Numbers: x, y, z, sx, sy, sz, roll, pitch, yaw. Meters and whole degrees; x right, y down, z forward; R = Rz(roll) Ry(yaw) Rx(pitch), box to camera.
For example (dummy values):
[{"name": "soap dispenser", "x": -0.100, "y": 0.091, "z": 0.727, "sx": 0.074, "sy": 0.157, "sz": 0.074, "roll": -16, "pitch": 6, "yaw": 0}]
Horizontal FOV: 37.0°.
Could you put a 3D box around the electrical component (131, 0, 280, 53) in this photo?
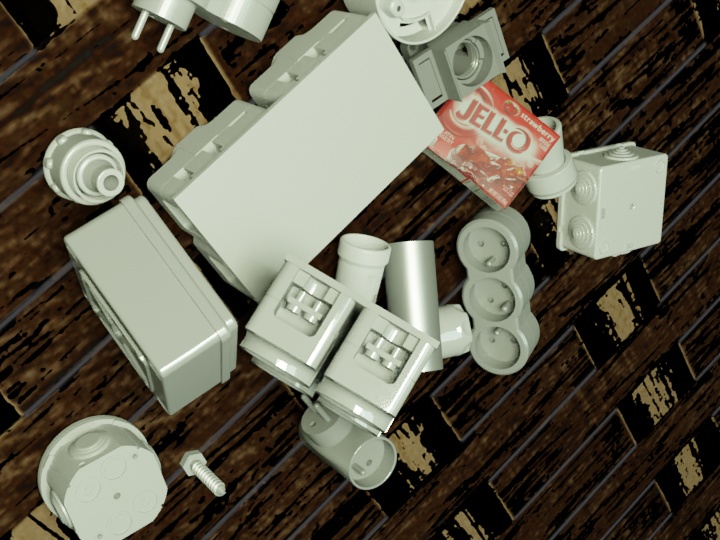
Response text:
[{"name": "electrical component", "x": -0.119, "y": -0.174, "z": 0.674, "sx": 0.138, "sy": 0.052, "sz": 0.073, "roll": 23, "pitch": 93, "yaw": -38}]

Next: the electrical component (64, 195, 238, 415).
[{"name": "electrical component", "x": -0.129, "y": 0.024, "z": 0.676, "sx": 0.056, "sy": 0.108, "sz": 0.108, "roll": -34, "pitch": 167, "yaw": -17}]

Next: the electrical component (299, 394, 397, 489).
[{"name": "electrical component", "x": -0.019, "y": 0.123, "z": 0.831, "sx": 0.044, "sy": 0.077, "sz": 0.079, "roll": -46, "pitch": 125, "yaw": -13}]

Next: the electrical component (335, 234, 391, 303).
[{"name": "electrical component", "x": 0.000, "y": 0.000, "z": 0.825, "sx": 0.040, "sy": 0.040, "sz": 0.046, "roll": -1, "pitch": 113, "yaw": -34}]

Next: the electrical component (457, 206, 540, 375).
[{"name": "electrical component", "x": 0.122, "y": 0.011, "z": 0.905, "sx": 0.074, "sy": 0.052, "sz": 0.138, "roll": -43, "pitch": 129, "yaw": -57}]

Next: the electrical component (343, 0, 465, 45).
[{"name": "electrical component", "x": 0.035, "y": -0.210, "z": 0.759, "sx": 0.099, "sy": 0.064, "sz": 0.099, "roll": -12, "pitch": 113, "yaw": -31}]

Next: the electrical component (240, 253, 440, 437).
[{"name": "electrical component", "x": -0.016, "y": 0.058, "z": 0.724, "sx": 0.105, "sy": 0.186, "sz": 0.060, "roll": 30, "pitch": 80, "yaw": 4}]

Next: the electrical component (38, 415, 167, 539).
[{"name": "electrical component", "x": -0.178, "y": 0.146, "z": 0.746, "sx": 0.080, "sy": 0.051, "sz": 0.080, "roll": -12, "pitch": 112, "yaw": -31}]

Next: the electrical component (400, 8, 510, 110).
[{"name": "electrical component", "x": 0.067, "y": -0.158, "z": 0.800, "sx": 0.081, "sy": 0.064, "sz": 0.042, "roll": -35, "pitch": 122, "yaw": -20}]

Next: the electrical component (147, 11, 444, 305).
[{"name": "electrical component", "x": -0.044, "y": -0.081, "z": 0.752, "sx": 0.186, "sy": 0.060, "sz": 0.105, "roll": -45, "pitch": 126, "yaw": -13}]

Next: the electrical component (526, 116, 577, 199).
[{"name": "electrical component", "x": 0.153, "y": -0.093, "z": 0.894, "sx": 0.045, "sy": 0.045, "sz": 0.055, "roll": -39, "pitch": 125, "yaw": -17}]

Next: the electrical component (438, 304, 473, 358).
[{"name": "electrical component", "x": 0.058, "y": 0.053, "z": 0.882, "sx": 0.062, "sy": 0.043, "sz": 0.043, "roll": -11, "pitch": 113, "yaw": -13}]

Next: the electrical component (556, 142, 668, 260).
[{"name": "electrical component", "x": 0.224, "y": -0.061, "z": 0.951, "sx": 0.100, "sy": 0.048, "sz": 0.099, "roll": -13, "pitch": 113, "yaw": -31}]

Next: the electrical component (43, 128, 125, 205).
[{"name": "electrical component", "x": -0.167, "y": -0.061, "z": 0.674, "sx": 0.048, "sy": 0.062, "sz": 0.048, "roll": -12, "pitch": 113, "yaw": -31}]
